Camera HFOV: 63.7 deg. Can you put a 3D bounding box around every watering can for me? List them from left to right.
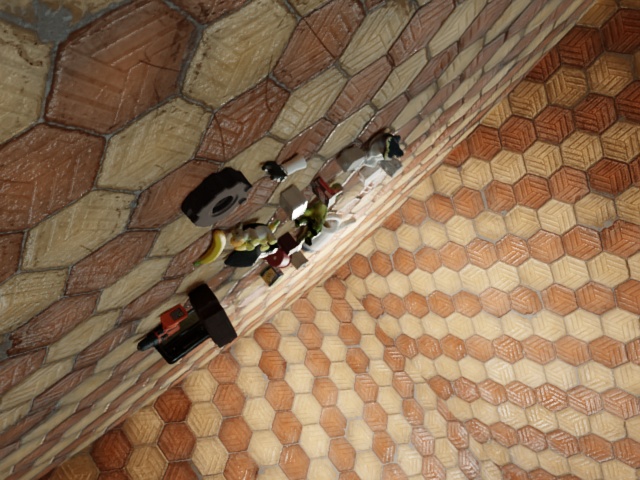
[{"bbox_3d":[0.025,-0.036,2.369,0.221,0.105,0.348,-45,156,24],"label":"watering can"}]

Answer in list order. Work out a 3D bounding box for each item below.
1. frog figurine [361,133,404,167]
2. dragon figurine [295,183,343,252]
[{"bbox_3d":[0.210,-0.335,1.919,0.159,0.121,0.140,0,-148,44],"label":"frog figurine"},{"bbox_3d":[0.006,-0.106,2.100,0.246,0.122,0.403,-44,174,-27],"label":"dragon figurine"}]
